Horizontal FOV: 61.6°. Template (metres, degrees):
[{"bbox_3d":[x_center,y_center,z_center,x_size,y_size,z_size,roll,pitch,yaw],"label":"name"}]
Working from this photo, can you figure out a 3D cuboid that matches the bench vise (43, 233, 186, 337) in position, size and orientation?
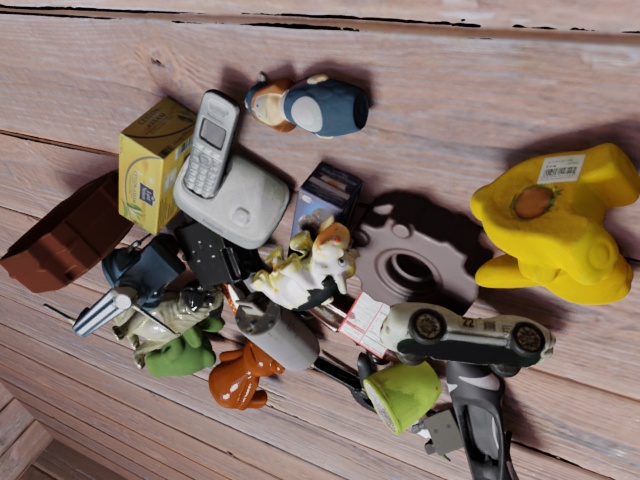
[{"bbox_3d":[-0.307,0.082,0.839,0.240,0.224,0.128,-37,117,12],"label":"bench vise"}]

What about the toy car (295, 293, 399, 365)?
[{"bbox_3d":[0.041,0.122,0.810,0.202,0.053,0.089,30,145,5],"label":"toy car"}]

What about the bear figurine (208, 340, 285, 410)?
[{"bbox_3d":[-0.120,0.236,1.019,0.196,0.132,0.120,-43,63,23],"label":"bear figurine"}]

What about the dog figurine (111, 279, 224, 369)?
[{"bbox_3d":[-0.278,0.117,0.980,0.173,0.190,0.121,45,160,41],"label":"dog figurine"}]

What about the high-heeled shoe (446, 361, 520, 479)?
[{"bbox_3d":[0.221,0.282,0.766,0.086,0.145,0.248,-13,123,43],"label":"high-heeled shoe"}]

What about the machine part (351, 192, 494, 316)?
[{"bbox_3d":[0.115,0.028,0.651,0.180,0.056,0.179,20,141,17],"label":"machine part"}]

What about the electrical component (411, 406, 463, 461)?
[{"bbox_3d":[0.209,0.315,0.873,0.102,0.045,0.078,-39,64,24],"label":"electrical component"}]

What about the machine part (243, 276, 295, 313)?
[{"bbox_3d":[-0.100,0.071,0.871,0.084,0.039,0.138,-3,130,44],"label":"machine part"}]

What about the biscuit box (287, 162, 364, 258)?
[{"bbox_3d":[-0.001,-0.002,0.702,0.063,0.059,0.202,26,141,11],"label":"biscuit box"}]

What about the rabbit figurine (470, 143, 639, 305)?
[{"bbox_3d":[0.226,0.012,0.511,0.173,0.122,0.162,36,149,-33],"label":"rabbit figurine"}]

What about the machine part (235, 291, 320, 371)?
[{"bbox_3d":[-0.063,0.147,0.852,0.079,0.079,0.243,11,154,28],"label":"machine part"}]

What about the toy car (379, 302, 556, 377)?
[{"bbox_3d":[0.171,0.115,0.627,0.202,0.056,0.073,7,143,-3],"label":"toy car"}]

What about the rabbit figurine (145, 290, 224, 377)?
[{"bbox_3d":[-0.279,0.180,1.061,0.159,0.121,0.170,2,117,31],"label":"rabbit figurine"}]

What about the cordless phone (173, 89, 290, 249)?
[{"bbox_3d":[-0.099,-0.090,0.669,0.147,0.089,0.184,32,138,5],"label":"cordless phone"}]

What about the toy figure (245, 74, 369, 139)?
[{"bbox_3d":[-0.024,-0.145,0.575,0.155,0.058,0.064,12,98,30],"label":"toy figure"}]

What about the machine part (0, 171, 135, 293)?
[{"bbox_3d":[-0.398,-0.010,0.873,0.202,0.201,0.087,-13,124,43],"label":"machine part"}]

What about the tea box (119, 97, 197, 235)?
[{"bbox_3d":[-0.219,-0.097,0.735,0.068,0.098,0.169,33,140,2],"label":"tea box"}]

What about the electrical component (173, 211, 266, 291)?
[{"bbox_3d":[-0.154,0.002,0.791,0.115,0.058,0.134,-19,94,43],"label":"electrical component"}]

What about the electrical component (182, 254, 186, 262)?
[{"bbox_3d":[-0.199,0.030,0.912,0.063,0.021,0.094,45,143,-12],"label":"electrical component"}]

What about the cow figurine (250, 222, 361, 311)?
[{"bbox_3d":[-0.004,0.041,0.644,0.098,0.068,0.167,41,145,-17],"label":"cow figurine"}]
